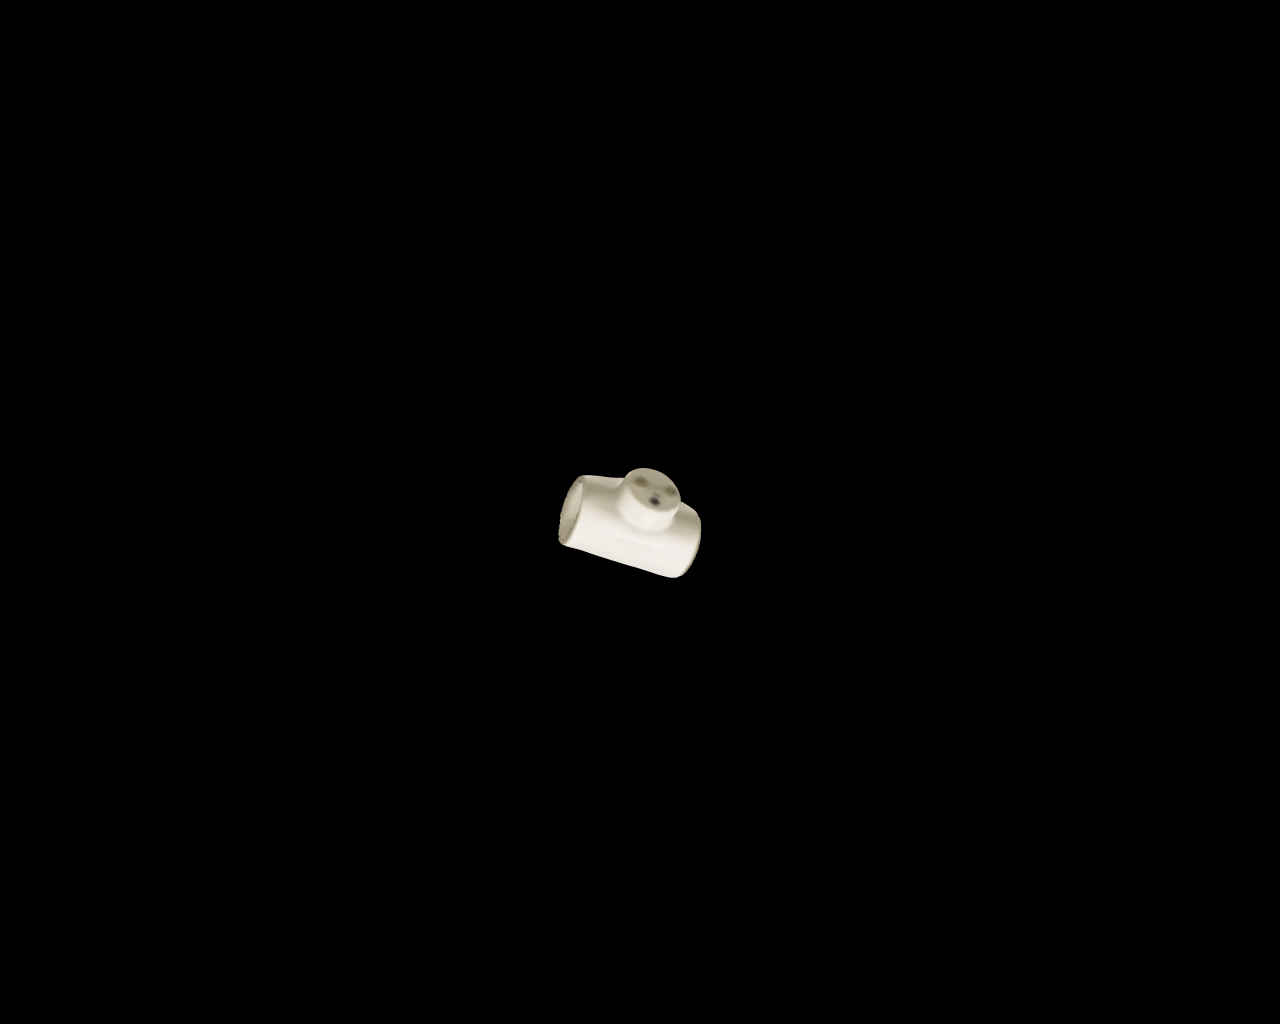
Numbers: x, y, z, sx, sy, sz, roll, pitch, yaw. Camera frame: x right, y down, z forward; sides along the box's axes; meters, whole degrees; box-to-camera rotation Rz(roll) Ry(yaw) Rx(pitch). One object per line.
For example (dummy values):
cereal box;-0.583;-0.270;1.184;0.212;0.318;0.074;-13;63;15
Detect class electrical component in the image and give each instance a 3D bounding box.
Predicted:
electrical component;0.001;-0.003;0.650;0.077;0.043;0.079;17;-48;-16
